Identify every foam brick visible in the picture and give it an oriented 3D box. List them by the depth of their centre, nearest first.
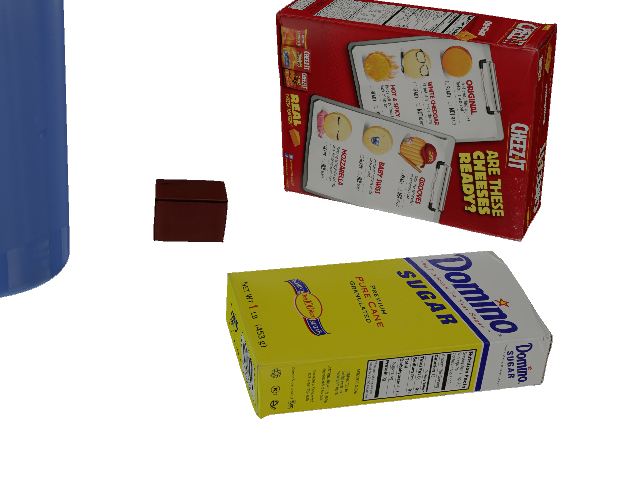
[{"bbox_3d":[-0.142,-0.033,1.161,0.078,0.051,0.053,2,27,-8],"label":"foam brick"}]

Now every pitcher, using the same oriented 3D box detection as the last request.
[{"bbox_3d":[-0.231,-0.085,0.677,0.149,0.243,0.145,-4,26,-10],"label":"pitcher"}]

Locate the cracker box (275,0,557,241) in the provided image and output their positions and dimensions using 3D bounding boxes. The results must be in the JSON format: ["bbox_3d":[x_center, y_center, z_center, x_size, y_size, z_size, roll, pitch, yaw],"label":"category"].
[{"bbox_3d":[0.074,-0.104,0.865,0.214,0.164,0.072,12,35,22],"label":"cracker box"}]

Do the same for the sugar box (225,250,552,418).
[{"bbox_3d":[0.038,0.052,0.637,0.176,0.048,0.093,-7,36,-13],"label":"sugar box"}]
